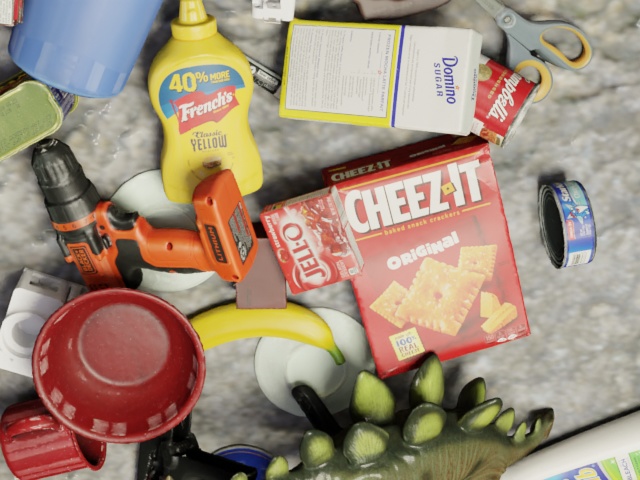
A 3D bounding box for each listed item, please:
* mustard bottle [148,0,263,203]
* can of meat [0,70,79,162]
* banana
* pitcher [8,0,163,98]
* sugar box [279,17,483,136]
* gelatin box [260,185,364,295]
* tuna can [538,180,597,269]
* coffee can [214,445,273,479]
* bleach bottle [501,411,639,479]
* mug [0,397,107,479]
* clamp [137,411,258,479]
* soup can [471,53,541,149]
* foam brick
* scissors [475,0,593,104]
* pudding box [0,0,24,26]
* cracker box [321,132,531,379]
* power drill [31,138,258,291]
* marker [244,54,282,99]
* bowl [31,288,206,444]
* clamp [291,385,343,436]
[{"bbox_3d":[-0.108,-0.131,0.986,0.096,0.058,0.192,-8,119,-6],"label":"mustard bottle"},{"bbox_3d":[-0.278,-0.116,0.980,0.102,0.084,0.057,-28,110,7],"label":"can of meat"},{"bbox_3d":[-0.073,0.096,1.091,0.198,0.037,0.069,0,92,4],"label":"banana"},{"bbox_3d":[-0.192,-0.254,0.915,0.149,0.144,0.243,36,112,26],"label":"pitcher"},{"bbox_3d":[0.054,-0.148,0.965,0.176,0.048,0.093,9,96,20],"label":"sugar box"},{"bbox_3d":[-0.007,0.001,1.009,0.073,0.030,0.089,-16,108,15],"label":"gelatin box"},{"bbox_3d":[0.244,-0.016,1.056,0.033,0.086,0.086,-10,111,-2],"label":"tuna can"},{"bbox_3d":[-0.084,0.295,1.118,0.102,0.140,0.103,-1,111,-4],"label":"coffee can"},{"bbox_3d":[0.279,0.270,1.179,0.251,0.068,0.102,-23,111,7],"label":"bleach bottle"},{"bbox_3d":[-0.277,0.197,1.086,0.081,0.117,0.093,-15,73,7],"label":"mug"},{"bbox_3d":[-0.146,0.205,1.097,0.036,0.164,0.210,-10,157,-38],"label":"clamp"},{"bbox_3d":[0.144,-0.139,0.995,0.102,0.068,0.068,31,107,10],"label":"soup can"},{"bbox_3d":[-0.059,0.025,1.067,0.053,0.051,0.078,0,110,-3],"label":"foam brick"},{"bbox_3d":[0.168,-0.188,0.994,0.201,0.016,0.096,16,119,-28],"label":"scissors"},{"bbox_3d":[-0.297,-0.226,0.865,0.113,0.039,0.090,6,107,-5],"label":"pudding box"},{"bbox_3d":[0.108,0.015,1.064,0.164,0.072,0.213,-15,110,1],"label":"cracker box"},{"bbox_3d":[-0.163,-0.020,0.993,0.188,0.057,0.184,-3,128,22],"label":"power drill"},{"bbox_3d":[-0.077,-0.169,1.009,0.121,0.020,0.020,31,105,-14],"label":"marker"},{"bbox_3d":[-0.189,0.111,1.019,0.162,0.055,0.162,-1,110,-4],"label":"bowl"},{"bbox_3d":[0.014,0.240,1.128,0.171,0.039,0.120,35,74,-29],"label":"clamp"}]
